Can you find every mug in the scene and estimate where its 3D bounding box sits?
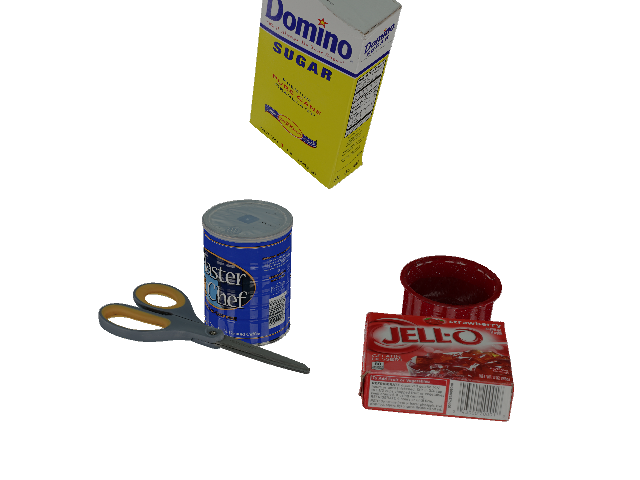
[{"bbox_3d":[0.114,0.065,0.999,0.093,0.081,0.117,-2,29,-11],"label":"mug"}]

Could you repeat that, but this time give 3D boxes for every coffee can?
[{"bbox_3d":[-0.084,0.037,1.230,0.103,0.140,0.103,2,26,-1],"label":"coffee can"}]

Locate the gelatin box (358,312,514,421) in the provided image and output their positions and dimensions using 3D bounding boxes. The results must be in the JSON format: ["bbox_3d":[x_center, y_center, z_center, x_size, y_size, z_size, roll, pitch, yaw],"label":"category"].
[{"bbox_3d":[0.070,0.074,0.649,0.089,0.030,0.073,5,25,3],"label":"gelatin box"}]

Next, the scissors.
[{"bbox_3d":[-0.102,0.078,0.986,0.202,0.016,0.096,9,29,4],"label":"scissors"}]

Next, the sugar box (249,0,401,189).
[{"bbox_3d":[-0.002,-0.124,0.777,0.048,0.093,0.176,-41,-20,-25],"label":"sugar box"}]
